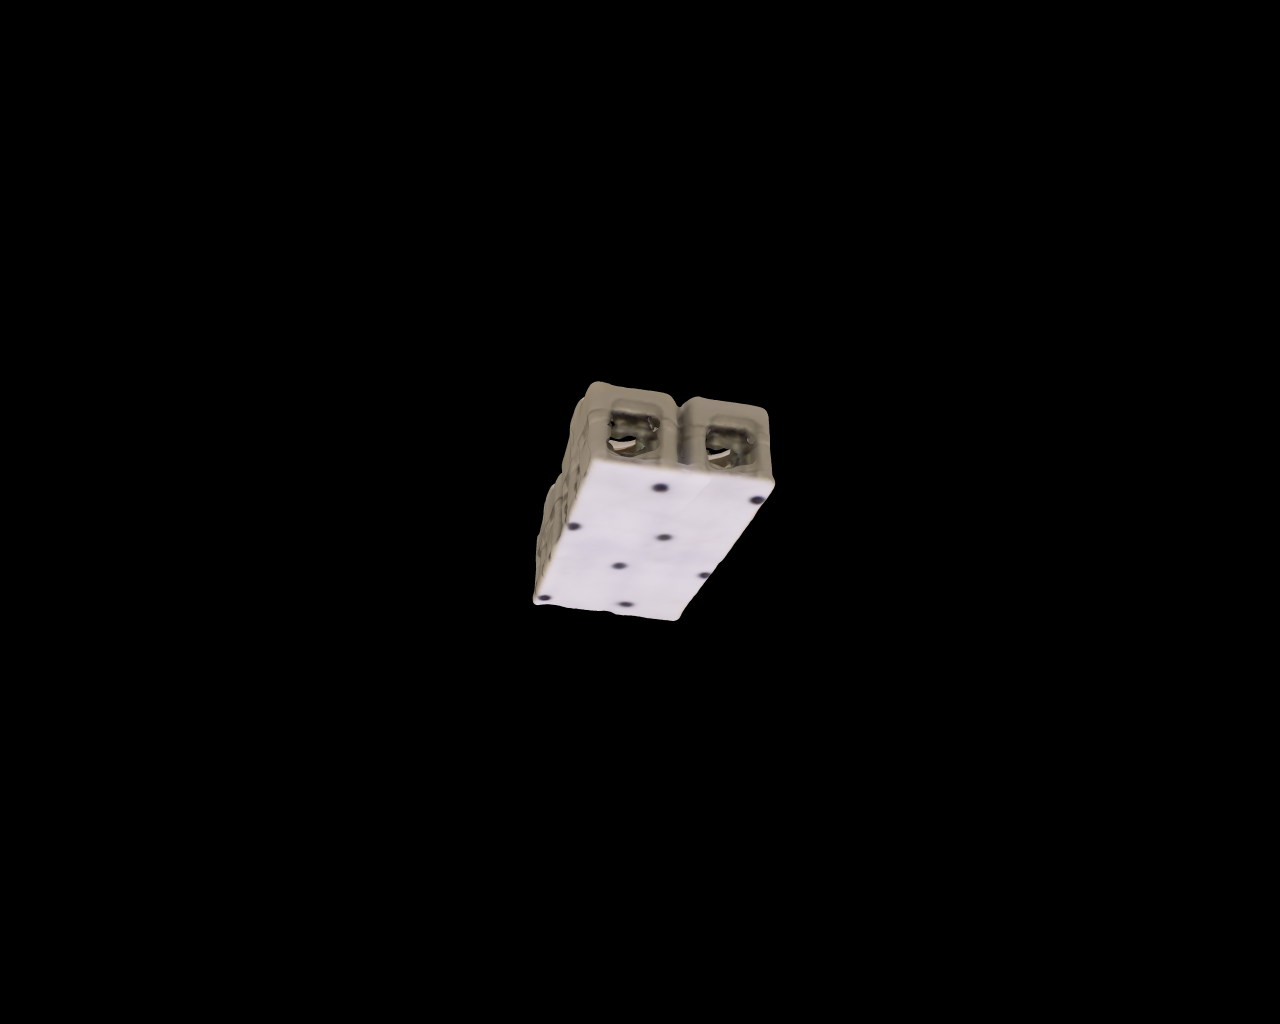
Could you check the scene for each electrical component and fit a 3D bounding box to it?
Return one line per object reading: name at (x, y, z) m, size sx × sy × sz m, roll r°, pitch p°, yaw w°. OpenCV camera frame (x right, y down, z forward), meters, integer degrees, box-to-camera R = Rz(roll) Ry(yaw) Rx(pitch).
electrical component at (0.001, -0.003, 0.650) m, size 0.105 × 0.060 × 0.186 m, roll 8°, pitch -31°, yaw -13°
